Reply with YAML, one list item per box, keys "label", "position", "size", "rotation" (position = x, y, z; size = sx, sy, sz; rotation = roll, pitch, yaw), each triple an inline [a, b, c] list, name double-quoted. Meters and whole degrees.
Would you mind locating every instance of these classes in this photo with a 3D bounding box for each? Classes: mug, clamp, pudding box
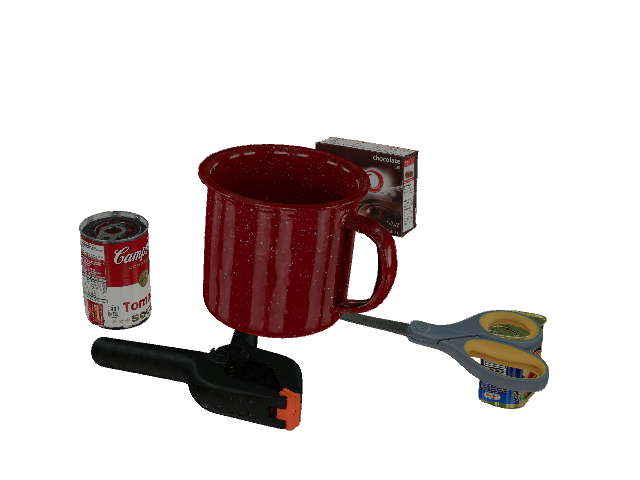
- label: "mug"
  position: [-0.012, 0.004, 0.583]
  size: [0.117, 0.081, 0.093]
  rotation: [17, 26, 23]
- label: "clamp"
  position: [-0.073, 0.105, 0.907]
  size: [0.164, 0.036, 0.210]
  rotation: [-14, 22, -40]
- label: "pudding box"
  position: [0.049, -0.059, 1.148]
  size: [0.114, 0.090, 0.039]
  rotation: [11, 24, 29]

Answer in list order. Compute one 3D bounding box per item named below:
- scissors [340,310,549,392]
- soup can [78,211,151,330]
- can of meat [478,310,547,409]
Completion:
- label: "scissors"
  position: [0.097, 0.069, 0.881]
  size: [0.202, 0.016, 0.096]
  rotation: [22, 37, 20]
- label: "soup can"
  position: [-0.206, 0.030, 1.075]
  size: [0.068, 0.102, 0.068]
  rotation: [2, 26, -1]
- label: "can of meat"
  position: [0.213, 0.132, 1.189]
  size: [0.058, 0.084, 0.101]
  rotation: [7, 13, 25]
